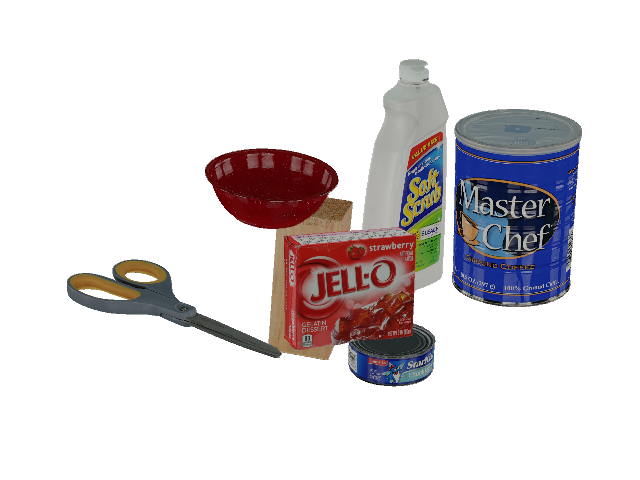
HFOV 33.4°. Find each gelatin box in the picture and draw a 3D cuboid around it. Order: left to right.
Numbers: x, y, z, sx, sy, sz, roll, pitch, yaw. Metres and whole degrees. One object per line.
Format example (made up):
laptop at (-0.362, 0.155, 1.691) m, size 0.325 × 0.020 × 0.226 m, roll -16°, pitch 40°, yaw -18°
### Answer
gelatin box at (0.020, 0.032, 0.724) m, size 0.089 × 0.073 × 0.030 m, roll -5°, pitch 15°, yaw -20°

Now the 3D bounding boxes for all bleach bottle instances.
bleach bottle at (0.091, -0.069, 1.161) m, size 0.102 × 0.251 × 0.068 m, roll -16°, pitch 29°, yaw -33°

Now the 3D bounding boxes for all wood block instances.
wood block at (-0.015, 0.049, 1.485) m, size 0.090 × 0.206 × 0.090 m, roll 9°, pitch 22°, yaw 9°

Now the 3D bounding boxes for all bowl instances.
bowl at (-0.061, -0.058, 1.294) m, size 0.162 × 0.055 × 0.162 m, roll 4°, pitch 26°, yaw -2°

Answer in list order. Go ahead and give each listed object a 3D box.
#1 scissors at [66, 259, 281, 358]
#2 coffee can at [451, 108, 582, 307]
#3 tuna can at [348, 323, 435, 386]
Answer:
scissors at (-0.112, 0.052, 0.885) m, size 0.202 × 0.016 × 0.096 m, roll 12°, pitch 24°, yaw 15°
coffee can at (0.163, -0.029, 0.899) m, size 0.103 × 0.140 × 0.103 m, roll -2°, pitch 24°, yaw 1°
tuna can at (0.070, 0.111, 1.053) m, size 0.086 × 0.034 × 0.086 m, roll 0°, pitch 19°, yaw 0°
